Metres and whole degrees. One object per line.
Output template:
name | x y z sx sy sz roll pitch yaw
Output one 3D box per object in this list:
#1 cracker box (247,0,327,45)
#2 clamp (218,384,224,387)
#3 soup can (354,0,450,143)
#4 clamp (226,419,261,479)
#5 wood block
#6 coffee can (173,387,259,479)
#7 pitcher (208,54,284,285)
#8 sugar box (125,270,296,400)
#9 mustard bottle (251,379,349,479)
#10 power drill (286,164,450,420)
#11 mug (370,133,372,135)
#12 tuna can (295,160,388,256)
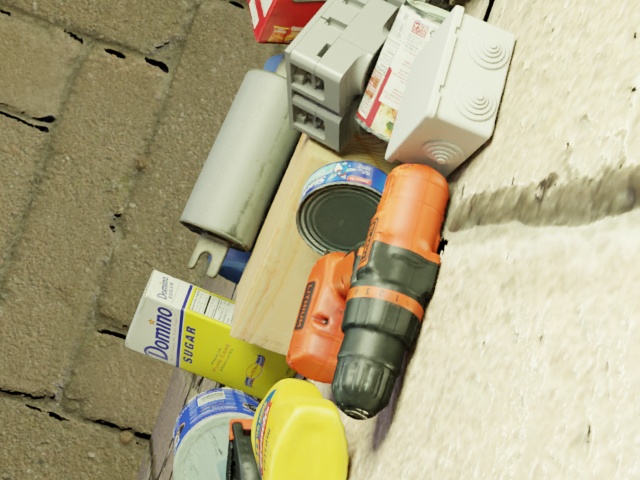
cracker box | 0.041 -0.271 0.994 0.214 0.164 0.072 124 138 -52
clamp | -0.104 0.113 1.448 0.209 0.036 0.165 -70 -9 -48
soup can | 0.077 -0.129 0.836 0.068 0.068 0.102 -93 24 -68
clamp | -0.065 0.244 0.920 0.120 0.039 0.171 127 147 -53
wood block | -0.006 0.001 0.996 0.091 0.090 0.206 -85 18 -60
coffee can | -0.091 0.205 1.031 0.140 0.102 0.103 -164 94 -82
pitcher | -0.038 -0.066 1.156 0.149 0.145 0.243 60 -133 -70
sugar box | -0.109 0.104 1.116 0.048 0.176 0.093 -79 13 -47
mustard bottle | -0.021 0.160 0.844 0.192 0.058 0.096 -167 83 -82
power drill | 0.030 0.053 0.783 0.188 0.057 0.184 136 155 -66
mug | 0.039 -0.155 1.015 0.117 0.081 0.093 -1 69 53
tuna can | 0.025 -0.023 0.873 0.033 0.086 0.086 -78 11 -48
